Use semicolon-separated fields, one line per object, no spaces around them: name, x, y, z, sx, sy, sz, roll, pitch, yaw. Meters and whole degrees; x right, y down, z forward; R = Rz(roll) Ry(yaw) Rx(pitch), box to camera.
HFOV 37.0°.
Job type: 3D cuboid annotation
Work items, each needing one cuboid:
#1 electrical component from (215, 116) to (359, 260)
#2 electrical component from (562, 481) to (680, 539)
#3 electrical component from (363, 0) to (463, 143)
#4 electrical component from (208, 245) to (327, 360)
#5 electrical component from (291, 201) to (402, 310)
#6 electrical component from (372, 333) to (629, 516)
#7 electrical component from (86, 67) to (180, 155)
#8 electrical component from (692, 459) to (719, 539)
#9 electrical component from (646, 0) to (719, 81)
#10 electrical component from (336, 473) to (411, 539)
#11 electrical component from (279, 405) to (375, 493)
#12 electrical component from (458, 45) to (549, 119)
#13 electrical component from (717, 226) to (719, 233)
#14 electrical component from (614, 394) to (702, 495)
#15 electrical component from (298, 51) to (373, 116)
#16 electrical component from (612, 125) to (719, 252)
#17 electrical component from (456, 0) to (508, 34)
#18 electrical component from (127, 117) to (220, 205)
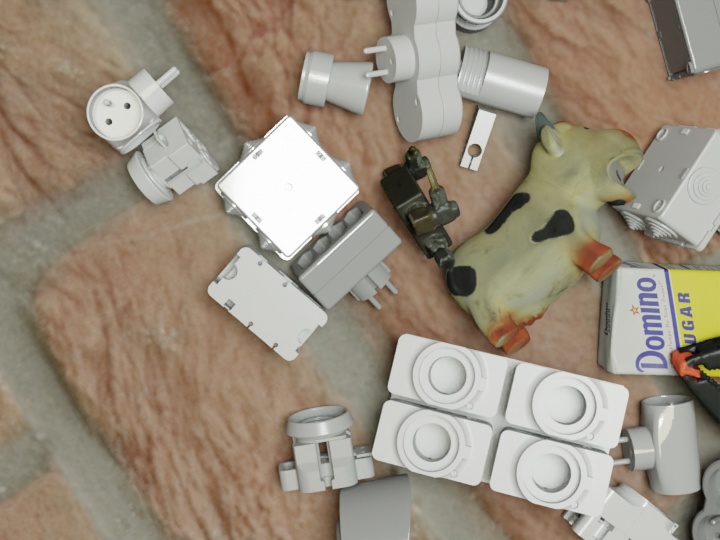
electrical component;-0.059;-0.068;0.884;0.100;0.048;0.099;-44;96;-2
electrical component;0.229;0.220;0.917;0.089;0.050;0.055;37;92;-5
electrical component;0.036;-0.170;0.858;0.074;0.052;0.138;-13;112;-22
electrical component;-0.075;0.025;0.884;0.089;0.055;0.050;41;91;-5
electrical component;0.000;0.000;0.892;0.083;0.047;0.075;-43;108;0
electrical component;0.113;0.124;0.875;0.186;0.060;0.105;13;87;9
electrical component;-0.175;-0.134;0.857;0.079;0.077;0.044;-41;95;0
electrical component;0.323;0.217;0.918;0.052;0.074;0.138;21;110;38
electrical component;0.280;-0.211;0.886;0.061;0.061;0.096;-17;95;-1
electrical component;0.014;0.219;0.882;0.064;0.099;0.099;-6;94;3
electrical component;-0.031;0.147;0.894;0.078;0.058;0.057;-9;97;-3
electrical component;0.110;-0.157;0.889;0.081;0.043;0.043;16;93;-4
electrical component;0.329;-0.051;0.902;0.078;0.057;0.058;34;91;-5
electrical component;0.248;0.151;0.917;0.079;0.043;0.077;-7;94;-3
electrical component;-0.020;-0.153;0.881;0.055;0.045;0.045;11;93;-4
electrical component;0.262;-0.070;0.877;0.048;0.100;0.099;32;91;-17
electrical component;0.094;-0.219;0.878;0.045;0.055;0.045;0;94;-3
electrical component;-0.155;-0.086;0.874;0.055;0.066;0.048;-34;50;7
